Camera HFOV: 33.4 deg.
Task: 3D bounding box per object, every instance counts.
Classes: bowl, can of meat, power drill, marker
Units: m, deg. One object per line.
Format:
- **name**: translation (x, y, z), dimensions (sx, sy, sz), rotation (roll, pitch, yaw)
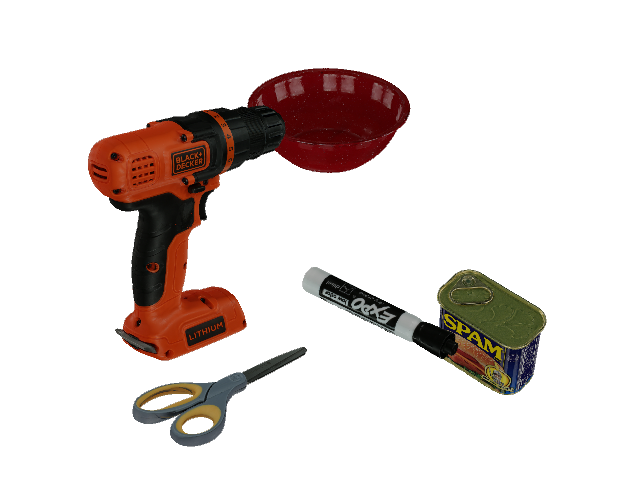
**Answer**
- **bowl**: translation (0.008, -0.114, 1.073), dimensions (0.162, 0.055, 0.162), rotation (1, 35, -1)
- **can of meat**: translation (0.160, 0.090, 1.021), dimensions (0.102, 0.084, 0.057), rotation (33, 57, 29)
- **power drill**: translation (-0.100, -0.011, 0.857), dimensions (0.184, 0.188, 0.057), rotation (-19, 27, -42)
- **marker**: translation (0.040, 0.048, 0.717), dimensions (0.121, 0.020, 0.020), rotation (25, 13, 31)

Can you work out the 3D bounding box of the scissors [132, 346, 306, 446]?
- **scissors**: translation (-0.079, 0.149, 1.027), dimensions (0.201, 0.016, 0.096), rotation (-11, 32, -28)
